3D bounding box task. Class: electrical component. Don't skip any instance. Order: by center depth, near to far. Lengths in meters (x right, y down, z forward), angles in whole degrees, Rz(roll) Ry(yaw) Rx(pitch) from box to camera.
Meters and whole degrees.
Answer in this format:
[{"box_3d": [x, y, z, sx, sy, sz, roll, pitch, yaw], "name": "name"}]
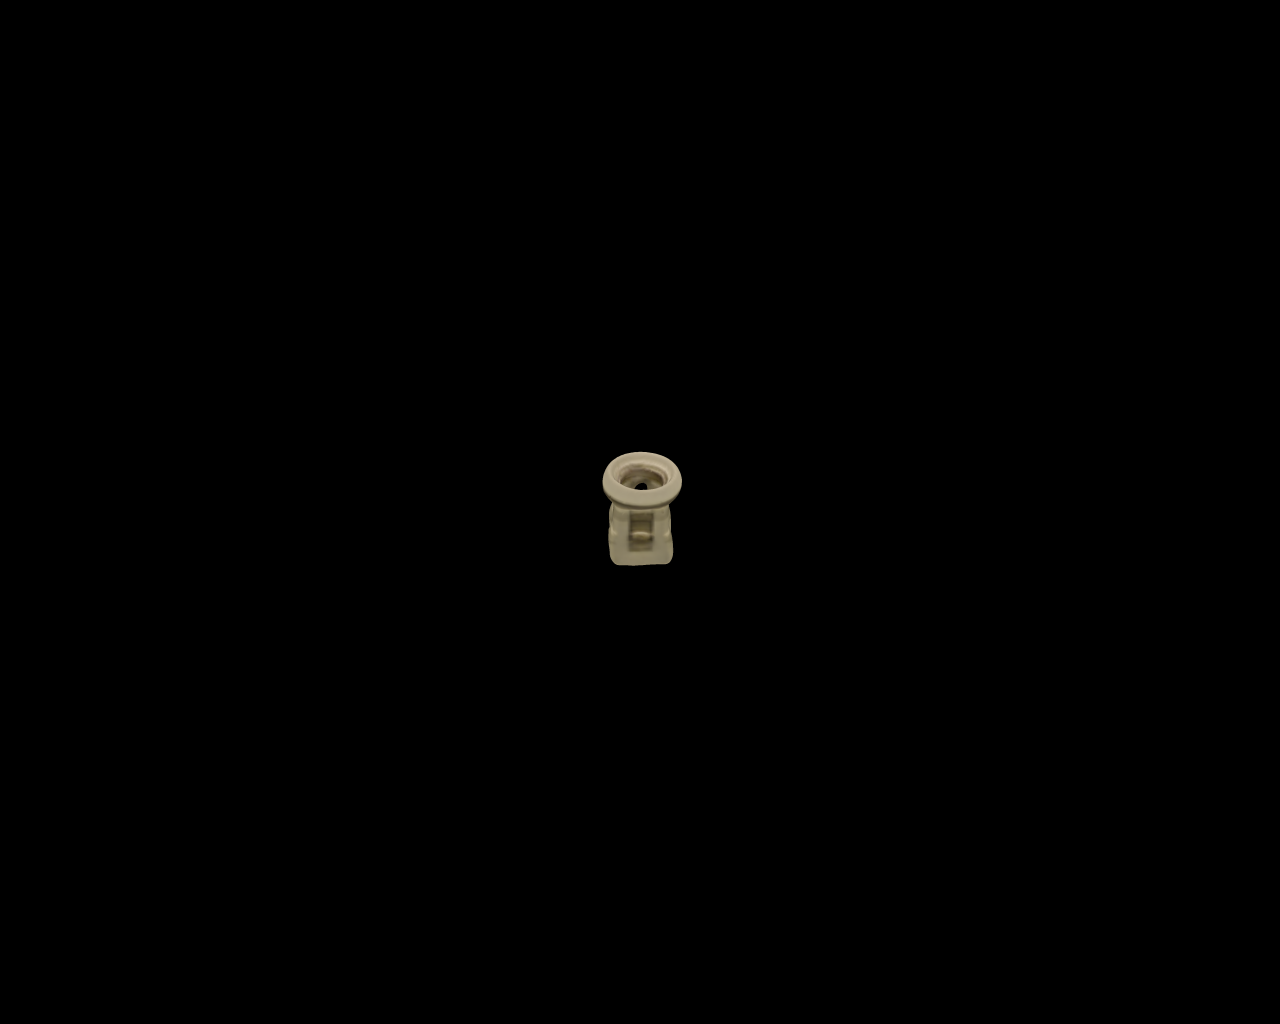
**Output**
[{"box_3d": [0.001, -0.003, 0.650, 0.048, 0.055, 0.066, -1, 35, -2], "name": "electrical component"}]
